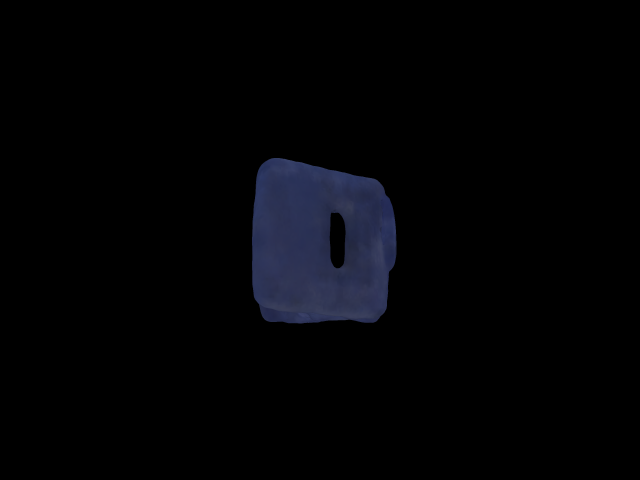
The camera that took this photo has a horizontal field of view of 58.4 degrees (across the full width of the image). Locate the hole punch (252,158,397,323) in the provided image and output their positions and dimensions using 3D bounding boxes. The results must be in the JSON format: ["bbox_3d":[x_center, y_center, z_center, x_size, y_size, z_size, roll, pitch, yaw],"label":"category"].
[{"bbox_3d":[0.004,0.001,0.400,0.101,0.091,0.108,0,73,0],"label":"hole punch"}]
